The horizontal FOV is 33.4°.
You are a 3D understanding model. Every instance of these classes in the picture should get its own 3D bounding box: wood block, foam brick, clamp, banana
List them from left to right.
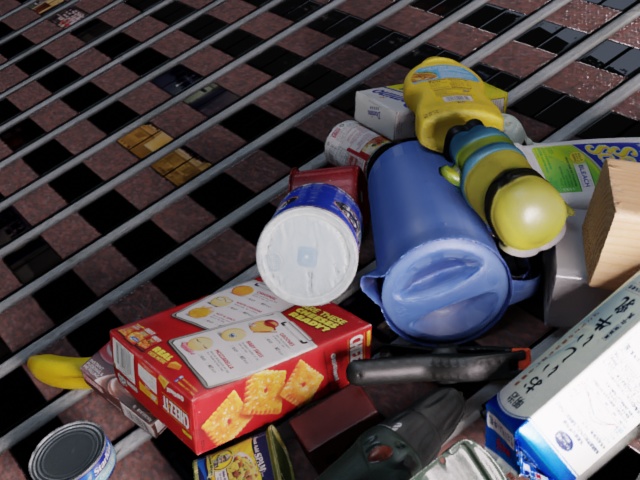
[{"bbox_3d":[-0.255,0.144,1.223,0.198,0.037,0.069,-10,19,14],"label":"banana"},{"bbox_3d":[0.020,0.183,1.011,0.078,0.053,0.051,-30,36,-10],"label":"foam brick"},{"bbox_3d":[0.118,0.118,1.031,0.171,0.039,0.120,-1,9,12],"label":"clamp"},{"bbox_3d":[0.355,-0.001,0.977,0.206,0.090,0.090,9,40,2],"label":"wood block"}]

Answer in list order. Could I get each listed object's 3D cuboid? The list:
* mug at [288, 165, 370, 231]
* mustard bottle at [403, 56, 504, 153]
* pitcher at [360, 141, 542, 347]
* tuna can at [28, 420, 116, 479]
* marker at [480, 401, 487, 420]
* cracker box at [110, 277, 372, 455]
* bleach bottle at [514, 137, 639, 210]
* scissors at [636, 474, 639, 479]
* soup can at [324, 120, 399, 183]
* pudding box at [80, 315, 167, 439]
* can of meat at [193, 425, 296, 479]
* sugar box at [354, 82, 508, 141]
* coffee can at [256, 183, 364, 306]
[{"bbox_3d":[0.015,-0.047,1.293,0.081,0.093,0.117,-6,3,13],"label":"mug"},{"bbox_3d":[0.148,-0.168,1.255,0.096,0.058,0.191,-4,33,-4],"label":"mustard bottle"},{"bbox_3d":[0.127,-0.007,1.149,0.145,0.149,0.243,-39,28,19],"label":"pitcher"},{"bbox_3d":[-0.256,0.231,1.108,0.086,0.033,0.086,-14,36,10],"label":"tuna can"},{"bbox_3d":[0.202,0.134,1.006,0.121,0.020,0.020,-30,36,-11],"label":"marker"},{"bbox_3d":[-0.079,0.117,1.081,0.213,0.072,0.164,-19,30,-33],"label":"cracker box"},{"bbox_3d":[0.327,-0.072,1.141,0.250,0.068,0.102,-10,55,-6],"label":"bleach bottle"},{"bbox_3d":[0.255,0.218,0.832,0.202,0.016,0.096,-40,46,2],"label":"scissors"},{"bbox_3d":[0.058,-0.107,1.354,0.068,0.068,0.102,-34,37,-17],"label":"soup can"},{"bbox_3d":[-0.187,0.146,1.147,0.114,0.039,0.090,34,61,22],"label":"pudding box"},{"bbox_3d":[-0.068,0.232,0.988,0.084,0.057,0.102,-23,35,3],"label":"can of meat"},{"bbox_3d":[0.142,-0.172,1.362,0.175,0.048,0.093,-11,29,-29],"label":"sugar box"},{"bbox_3d":[-0.007,0.001,1.125,0.103,0.103,0.140,-16,11,9],"label":"coffee can"}]
